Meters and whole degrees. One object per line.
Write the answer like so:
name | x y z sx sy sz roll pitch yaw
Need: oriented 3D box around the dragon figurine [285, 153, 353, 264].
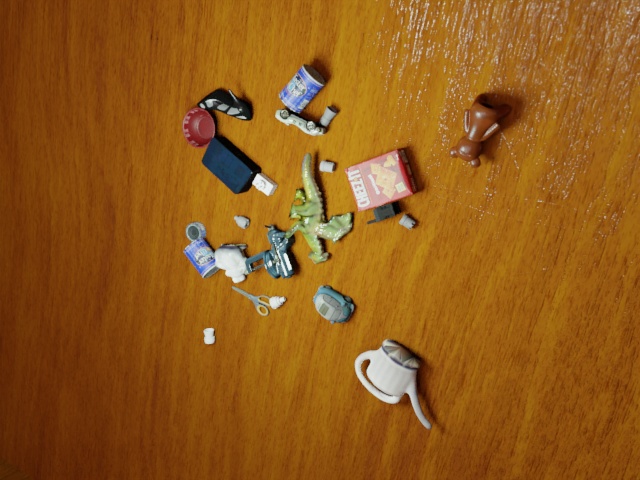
dragon figurine | 0.006 -0.096 1.905 0.243 0.124 0.404 17 109 4

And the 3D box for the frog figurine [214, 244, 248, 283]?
frog figurine | -0.358 0.096 2.089 0.137 0.122 0.159 -1 90 -1

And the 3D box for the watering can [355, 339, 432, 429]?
watering can | 0.290 0.503 1.852 0.350 0.105 0.221 32 112 18
